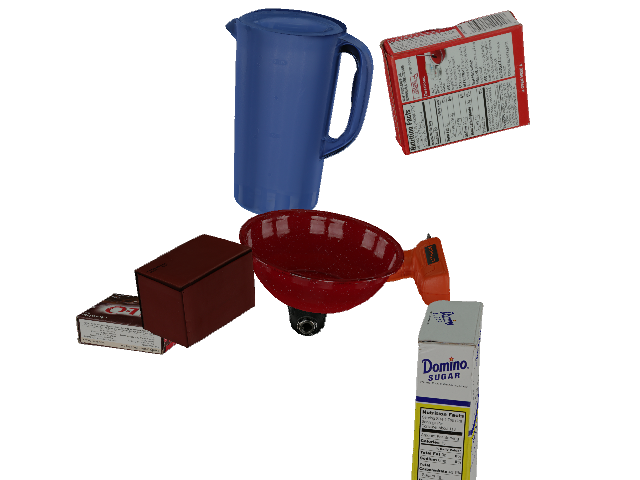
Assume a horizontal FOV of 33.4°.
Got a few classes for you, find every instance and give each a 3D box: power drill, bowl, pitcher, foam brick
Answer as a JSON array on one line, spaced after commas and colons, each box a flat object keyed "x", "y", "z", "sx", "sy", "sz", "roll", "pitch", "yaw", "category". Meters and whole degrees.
[{"x": 0.053, "y": 0.049, "z": 1.238, "sx": 0.187, "sy": 0.057, "sz": 0.184, "roll": -2, "pitch": 28, "yaw": 2, "category": "power drill"}, {"x": -0.002, "y": 0.025, "z": 1.039, "sx": 0.162, "sy": 0.055, "sz": 0.162, "roll": 7, "pitch": 25, "yaw": -4, "category": "bowl"}, {"x": -0.035, "y": -0.154, "z": 1.308, "sx": 0.144, "sy": 0.243, "sz": 0.149, "roll": -7, "pitch": 27, "yaw": -26, "category": "pitcher"}, {"x": -0.095, "y": 0.036, "z": 0.815, "sx": 0.053, "sy": 0.051, "sz": 0.078, "roll": 17, "pitch": 33, "yaw": 37, "category": "foam brick"}]

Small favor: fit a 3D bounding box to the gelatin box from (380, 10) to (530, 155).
[{"x": 0.088, "y": -0.103, "z": 0.696, "sx": 0.089, "sy": 0.073, "sz": 0.030, "roll": -14, "pitch": 34, "yaw": -1, "category": "gelatin box"}]

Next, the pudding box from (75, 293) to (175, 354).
[{"x": -0.214, "y": 0.096, "z": 1.247, "sx": 0.114, "sy": 0.039, "sz": 0.090, "roll": 3, "pitch": 15, "yaw": 18, "category": "pudding box"}]

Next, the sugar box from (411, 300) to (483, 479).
[{"x": 0.089, "y": 0.139, "z": 0.757, "sx": 0.048, "sy": 0.176, "sz": 0.093, "roll": 1, "pitch": 14, "yaw": 11, "category": "sugar box"}]
